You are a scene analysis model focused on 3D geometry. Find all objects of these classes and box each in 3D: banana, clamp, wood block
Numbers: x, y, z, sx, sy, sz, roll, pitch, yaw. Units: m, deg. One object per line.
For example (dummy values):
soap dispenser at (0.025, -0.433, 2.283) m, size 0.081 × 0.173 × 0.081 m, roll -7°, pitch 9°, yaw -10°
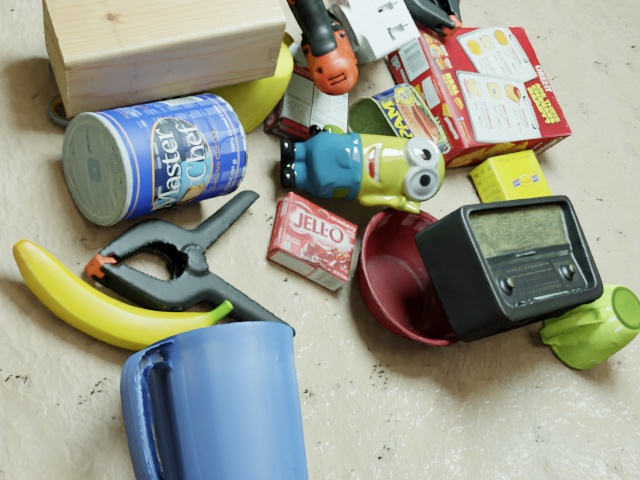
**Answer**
banana at (-0.179, 0.058, 0.934) m, size 0.197 × 0.037 × 0.069 m, roll 18°, pitch 93°, yaw -20°
clamp at (0.103, -0.314, 1.271) m, size 0.120 × 0.039 × 0.171 m, roll -23°, pitch 77°, yaw -28°
clamp at (-0.122, 0.015, 1.014) m, size 0.209 × 0.036 × 0.164 m, roll 8°, pitch 59°, yaw -35°
wood block at (-0.147, -0.194, 1.002) m, size 0.205 × 0.090 × 0.091 m, roll -14°, pitch 65°, yaw -18°

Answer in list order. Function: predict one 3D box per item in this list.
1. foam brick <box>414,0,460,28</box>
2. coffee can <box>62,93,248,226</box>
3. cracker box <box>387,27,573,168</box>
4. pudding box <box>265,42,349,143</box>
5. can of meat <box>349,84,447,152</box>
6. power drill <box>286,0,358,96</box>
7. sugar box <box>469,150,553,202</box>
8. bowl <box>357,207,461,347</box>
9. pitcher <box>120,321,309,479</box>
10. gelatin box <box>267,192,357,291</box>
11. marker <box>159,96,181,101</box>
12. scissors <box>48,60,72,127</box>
foam brick at (0.131, -0.285, 1.345) m, size 0.051 × 0.078 × 0.053 m, roll 31°, pitch 53°, yaw -21°
coffee can at (-0.153, -0.077, 0.996) m, size 0.140 × 0.103 × 0.103 m, roll -17°, pitch 78°, yaw -42°
cracker box at (0.202, -0.182, 1.347) m, size 0.213 × 0.072 × 0.164 m, roll -11°, pitch 74°, yaw -41°
pudding box at (-0.012, -0.158, 1.193) m, size 0.089 × 0.039 × 0.113 m, roll 22°, pitch 56°, yaw -28°
can of meat at (0.090, -0.126, 1.242) m, size 0.083 × 0.058 × 0.102 m, roll -29°, pitch 86°, yaw -46°
power drill at (-0.017, -0.258, 1.110) m, size 0.184 × 0.057 × 0.187 m, roll -105°, pitch 169°, yaw -59°
sugar box at (0.259, -0.021, 1.320) m, size 0.093 × 0.048 × 0.176 m, roll -15°, pitch 75°, yaw -41°
bowl at (0.095, 0.046, 1.150) m, size 0.161 × 0.055 × 0.162 m, roll 18°, pitch 56°, yaw -29°
pitcher at (-0.078, 0.196, 0.890) m, size 0.149 × 0.145 × 0.243 m, roll -8°, pitch 72°, yaw -6°
gelatin box at (-0.007, 0.001, 1.114) m, size 0.089 × 0.030 × 0.073 m, roll 28°, pitch 52°, yaw -23°
marker at (-0.146, -0.137, 1.092) m, size 0.121 × 0.020 × 0.020 m, roll 44°, pitch 48°, yaw -10°
scissors at (-0.175, -0.165, 1.044) m, size 0.201 × 0.016 × 0.096 m, roll -23°, pitch 69°, yaw -22°
